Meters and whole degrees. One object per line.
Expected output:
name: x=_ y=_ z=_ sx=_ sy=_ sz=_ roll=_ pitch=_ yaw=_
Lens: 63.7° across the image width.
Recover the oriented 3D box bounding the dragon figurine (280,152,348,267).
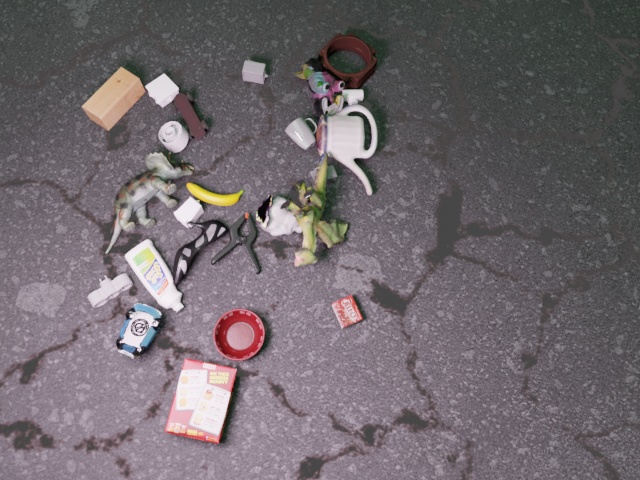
dragon figurine: x=0.005 y=-0.088 z=1.753 sx=0.121 sy=0.418 sz=0.239 roll=-9 pitch=-48 yaw=47

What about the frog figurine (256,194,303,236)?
frog figurine: x=-0.133 y=-0.079 z=1.774 sx=0.158 sy=0.140 sz=0.121 roll=17 pitch=-26 yaw=-37

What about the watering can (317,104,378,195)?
watering can: x=0.098 y=-0.334 z=1.871 sx=0.224 sy=0.352 sz=0.103 roll=2 pitch=-13 yaw=-3
